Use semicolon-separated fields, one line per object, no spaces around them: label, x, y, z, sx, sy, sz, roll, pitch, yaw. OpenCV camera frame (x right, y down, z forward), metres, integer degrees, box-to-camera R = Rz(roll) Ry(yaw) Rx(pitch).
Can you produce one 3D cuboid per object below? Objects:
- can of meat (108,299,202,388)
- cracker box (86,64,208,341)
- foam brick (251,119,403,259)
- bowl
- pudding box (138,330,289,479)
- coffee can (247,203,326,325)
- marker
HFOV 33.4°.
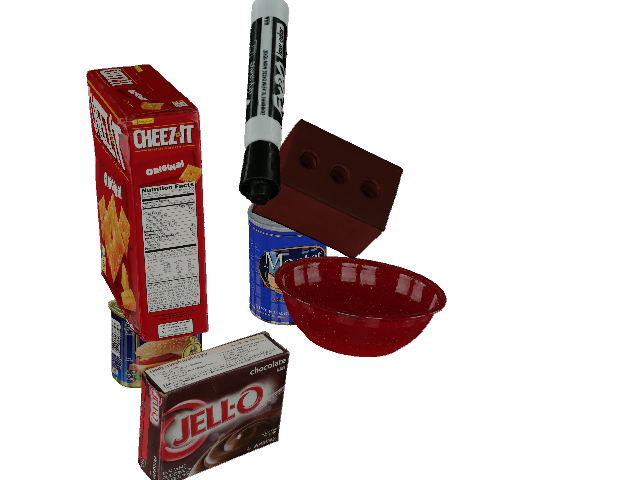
can of meat;-0.175;0.105;1.145;0.101;0.084;0.058;-8;19;-35
cracker box;-0.162;-0.037;0.981;0.072;0.214;0.164;-10;25;-21
foam brick;0.004;-0.033;0.698;0.078;0.053;0.051;24;-28;-10
bowl;0.034;0.066;0.997;0.162;0.055;0.162;7;17;-2
pudding box;-0.081;0.126;0.808;0.113;0.090;0.039;-17;40;-36
coffee can;-0.042;0.024;1.386;0.103;0.140;0.103;1;26;0
marker;-0.026;-0.068;0.507;0.020;0.121;0.020;1;-34;0
